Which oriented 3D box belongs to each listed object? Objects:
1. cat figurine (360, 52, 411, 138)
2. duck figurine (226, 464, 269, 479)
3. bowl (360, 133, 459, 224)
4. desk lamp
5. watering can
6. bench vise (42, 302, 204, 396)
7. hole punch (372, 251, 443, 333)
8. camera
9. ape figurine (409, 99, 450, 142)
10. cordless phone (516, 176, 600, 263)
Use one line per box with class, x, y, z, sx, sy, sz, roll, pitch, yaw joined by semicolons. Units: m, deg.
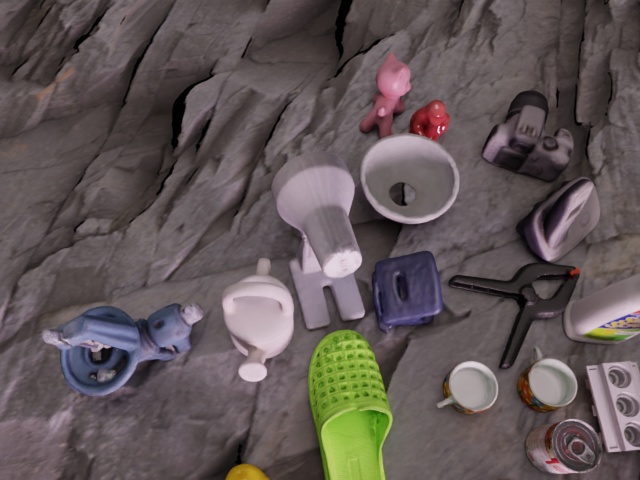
cat figurine;0.123;-0.262;1.020;0.067;0.118;0.128;20;67;6
duck figurine;-0.094;0.353;0.765;0.077;0.086;0.104;-19;69;-11
bowl;0.147;-0.093;0.973;0.167;0.075;0.167;1;67;-3
desk lamp;0.008;0.003;0.849;0.118;0.213;0.203;-15;68;-9
watering can;-0.085;0.108;0.810;0.101;0.194;0.172;-17;69;-10
bench vise;-0.274;0.121;0.780;0.208;0.220;0.121;-40;74;-17
hole punch;0.133;0.080;0.890;0.101;0.091;0.108;-4;67;-5
camera;0.379;-0.196;1.015;0.143;0.101;0.137;20;68;6
ape figurine;0.198;-0.212;1.017;0.078;0.092;0.076;-17;69;-10
cordless phone;0.406;-0.054;0.910;0.148;0.185;0.094;-39;74;-17
